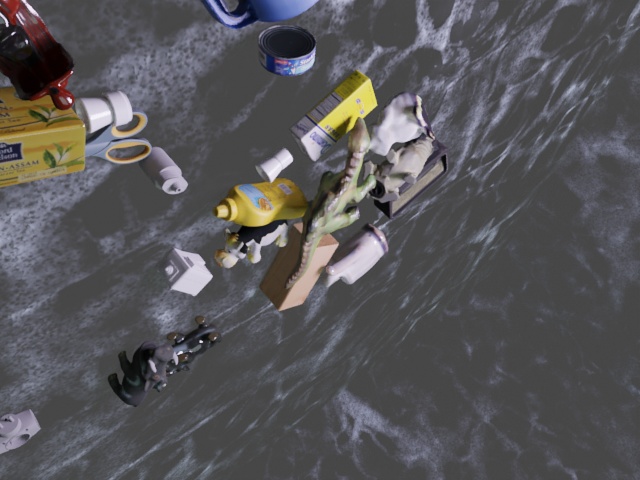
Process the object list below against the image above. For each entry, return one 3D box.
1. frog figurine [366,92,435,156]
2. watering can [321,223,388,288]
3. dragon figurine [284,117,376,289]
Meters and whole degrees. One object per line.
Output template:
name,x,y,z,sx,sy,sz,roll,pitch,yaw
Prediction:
frog figurine,0.159,-0.254,1.149,0.158,0.123,0.137,-16,174,23
watering can,0.092,0.048,1.408,0.225,0.104,0.345,-41,174,-6
dragon figurine,0.003,-0.052,1.040,0.408,0.122,0.243,-63,171,8
